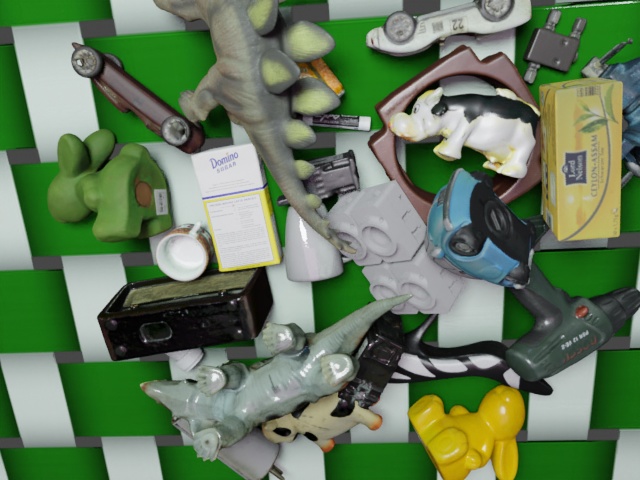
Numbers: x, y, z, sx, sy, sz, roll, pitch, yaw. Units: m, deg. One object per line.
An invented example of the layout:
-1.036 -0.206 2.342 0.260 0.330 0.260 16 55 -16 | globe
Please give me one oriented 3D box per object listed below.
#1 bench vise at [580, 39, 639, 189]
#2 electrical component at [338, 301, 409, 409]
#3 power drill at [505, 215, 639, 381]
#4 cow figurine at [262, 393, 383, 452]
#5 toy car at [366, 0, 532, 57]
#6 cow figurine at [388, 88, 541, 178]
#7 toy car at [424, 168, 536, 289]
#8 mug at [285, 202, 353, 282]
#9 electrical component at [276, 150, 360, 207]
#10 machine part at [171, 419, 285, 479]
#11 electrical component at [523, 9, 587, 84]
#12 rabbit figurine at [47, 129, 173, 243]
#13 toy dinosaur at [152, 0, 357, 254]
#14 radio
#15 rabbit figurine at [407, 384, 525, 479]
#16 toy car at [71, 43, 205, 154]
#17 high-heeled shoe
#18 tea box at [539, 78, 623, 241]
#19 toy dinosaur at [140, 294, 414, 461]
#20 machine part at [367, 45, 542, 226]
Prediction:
0.390 -0.115 0.685 0.223 0.129 0.240 38 102 -6 | bench vise
0.072 0.159 0.779 0.058 0.134 0.114 27 108 -8 | electrical component
0.330 0.069 0.752 0.232 0.086 0.207 -35 103 -14 | power drill
-0.014 0.267 0.840 0.195 0.085 0.127 -32 114 25 | cow figurine
0.157 -0.267 0.670 0.202 0.073 0.056 -12 106 7 | toy car
0.168 -0.138 0.625 0.167 0.068 0.098 17 102 -6 | cow figurine
0.184 -0.004 0.656 0.161 0.109 0.103 35 147 -24 | toy car
-0.002 -0.002 0.764 0.110 0.081 0.107 -10 100 -3 | mug
-0.005 -0.084 0.740 0.119 0.075 0.047 -11 108 10 | electrical component
-0.152 0.314 0.872 0.243 0.079 0.079 40 106 -9 | machine part
0.302 -0.245 0.696 0.063 0.021 0.094 18 107 -3 | electrical component
-0.314 -0.070 0.744 0.170 0.121 0.159 -2 104 20 | rabbit figurine
-0.078 -0.196 0.642 0.199 0.105 0.470 -7 109 45 | toy dinosaur
-0.192 0.100 0.778 0.230 0.131 0.073 -11 107 7 | radio
0.248 0.300 0.829 0.173 0.122 0.162 -34 106 -6 | rabbit figurine
-0.241 -0.185 0.712 0.202 0.089 0.053 37 102 -9 | toy car
0.214 0.209 0.814 0.249 0.086 0.145 32 104 1 | high-heeled shoe
0.295 -0.094 0.614 0.068 0.098 0.169 -4 110 13 | tea box
-0.049 0.184 0.726 0.405 0.192 0.131 -23 78 6 | toy dinosaur
0.180 -0.131 0.707 0.201 0.087 0.201 -33 103 14 | machine part
